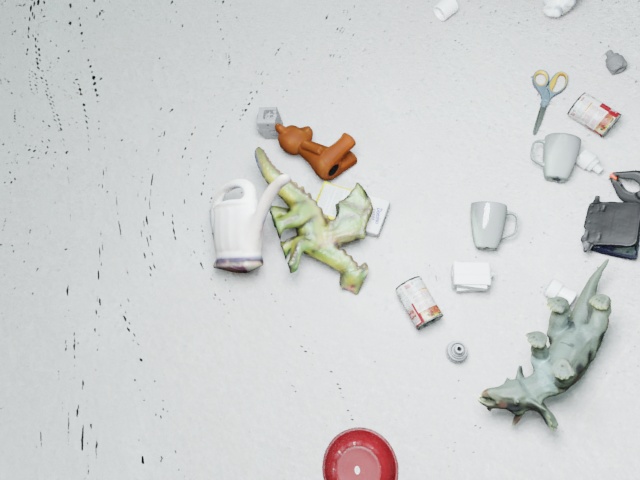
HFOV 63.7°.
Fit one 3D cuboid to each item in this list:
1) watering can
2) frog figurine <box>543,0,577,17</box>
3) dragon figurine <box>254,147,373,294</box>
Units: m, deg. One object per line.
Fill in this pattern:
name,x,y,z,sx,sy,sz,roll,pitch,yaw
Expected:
watering can,-0.171,-0.035,1.195,0.104,0.346,0.225,0,86,-37
frog figurine,0.658,-0.684,1.396,0.159,0.120,0.140,-37,36,3
dragon figurine,0.004,-0.062,1.227,0.243,0.121,0.412,-16,84,-1
